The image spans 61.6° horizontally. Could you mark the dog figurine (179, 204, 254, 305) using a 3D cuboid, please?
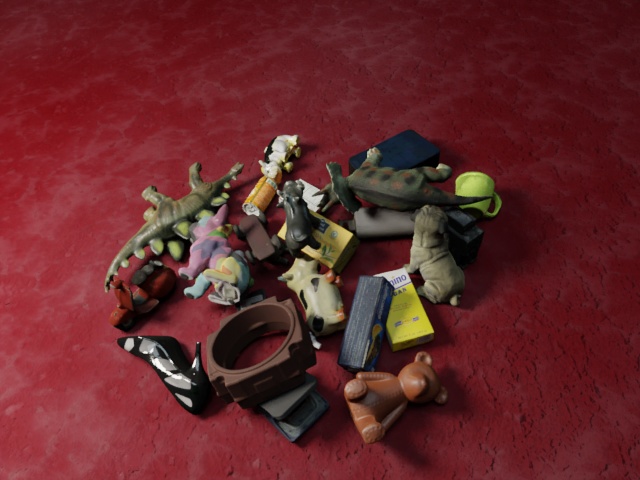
[{"bbox_3d":[-0.220,0.025,1.209,0.192,0.108,0.219,7,51,13],"label":"dog figurine"}]

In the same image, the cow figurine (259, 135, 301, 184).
[{"bbox_3d":[-0.123,-0.223,1.479,0.098,0.068,0.167,11,50,20],"label":"cow figurine"}]

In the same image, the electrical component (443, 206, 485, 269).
[{"bbox_3d":[0.312,-0.014,1.234,0.058,0.134,0.115,-34,54,-22],"label":"electrical component"}]

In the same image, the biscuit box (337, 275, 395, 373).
[{"bbox_3d":[0.098,0.173,1.113,0.063,0.059,0.202,1,62,34],"label":"biscuit box"}]

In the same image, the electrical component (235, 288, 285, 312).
[{"bbox_3d":[-0.129,0.151,1.192,0.119,0.047,0.075,-12,51,-3],"label":"electrical component"}]

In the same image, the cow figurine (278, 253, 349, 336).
[{"bbox_3d":[-0.013,0.118,1.181,0.127,0.085,0.195,-24,62,10],"label":"cow figurine"}]

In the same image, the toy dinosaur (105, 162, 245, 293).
[{"bbox_3d":[-0.361,-0.052,1.340,0.471,0.105,0.199,-40,61,-21],"label":"toy dinosaur"}]

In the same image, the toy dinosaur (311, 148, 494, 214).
[{"bbox_3d":[0.163,-0.114,1.215,0.405,0.131,0.192,12,35,35],"label":"toy dinosaur"}]

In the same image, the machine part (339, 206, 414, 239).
[{"bbox_3d":[0.167,-0.046,1.308,0.243,0.079,0.079,-4,51,2],"label":"machine part"}]

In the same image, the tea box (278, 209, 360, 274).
[{"bbox_3d":[-0.003,-0.004,1.274,0.170,0.068,0.098,29,86,27],"label":"tea box"}]

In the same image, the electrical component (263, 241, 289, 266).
[{"bbox_3d":[-0.109,0.028,1.305,0.094,0.021,0.063,19,55,20],"label":"electrical component"}]

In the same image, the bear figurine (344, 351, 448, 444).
[{"bbox_3d":[0.149,0.290,1.012,0.196,0.132,0.120,-18,79,-5],"label":"bear figurine"}]

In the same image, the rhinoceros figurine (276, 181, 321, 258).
[{"bbox_3d":[-0.054,-0.051,1.206,0.073,0.112,0.190,-24,48,19],"label":"rhinoceros figurine"}]

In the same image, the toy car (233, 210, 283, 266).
[{"bbox_3d":[-0.148,-0.003,1.288,0.089,0.053,0.202,-28,35,-7],"label":"toy car"}]

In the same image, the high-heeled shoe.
[{"bbox_3d":[-0.329,0.274,1.115,0.249,0.086,0.145,0,81,27],"label":"high-heeled shoe"}]

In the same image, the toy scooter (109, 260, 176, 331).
[{"bbox_3d":[-0.402,0.107,1.194,0.075,0.135,0.184,27,57,26],"label":"toy scooter"}]

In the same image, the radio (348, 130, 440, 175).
[{"bbox_3d":[0.194,-0.200,1.434,0.230,0.073,0.131,-28,54,-19],"label":"radio"}]

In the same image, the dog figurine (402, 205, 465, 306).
[{"bbox_3d":[0.259,0.035,1.163,0.121,0.190,0.172,-35,58,-21],"label":"dog figurine"}]

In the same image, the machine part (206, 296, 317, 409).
[{"bbox_3d":[-0.120,0.215,1.064,0.201,0.087,0.202,-24,31,1],"label":"machine part"}]

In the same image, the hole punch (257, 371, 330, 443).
[{"bbox_3d":[-0.057,0.312,1.044,0.142,0.092,0.116,-41,34,-22],"label":"hole punch"}]
